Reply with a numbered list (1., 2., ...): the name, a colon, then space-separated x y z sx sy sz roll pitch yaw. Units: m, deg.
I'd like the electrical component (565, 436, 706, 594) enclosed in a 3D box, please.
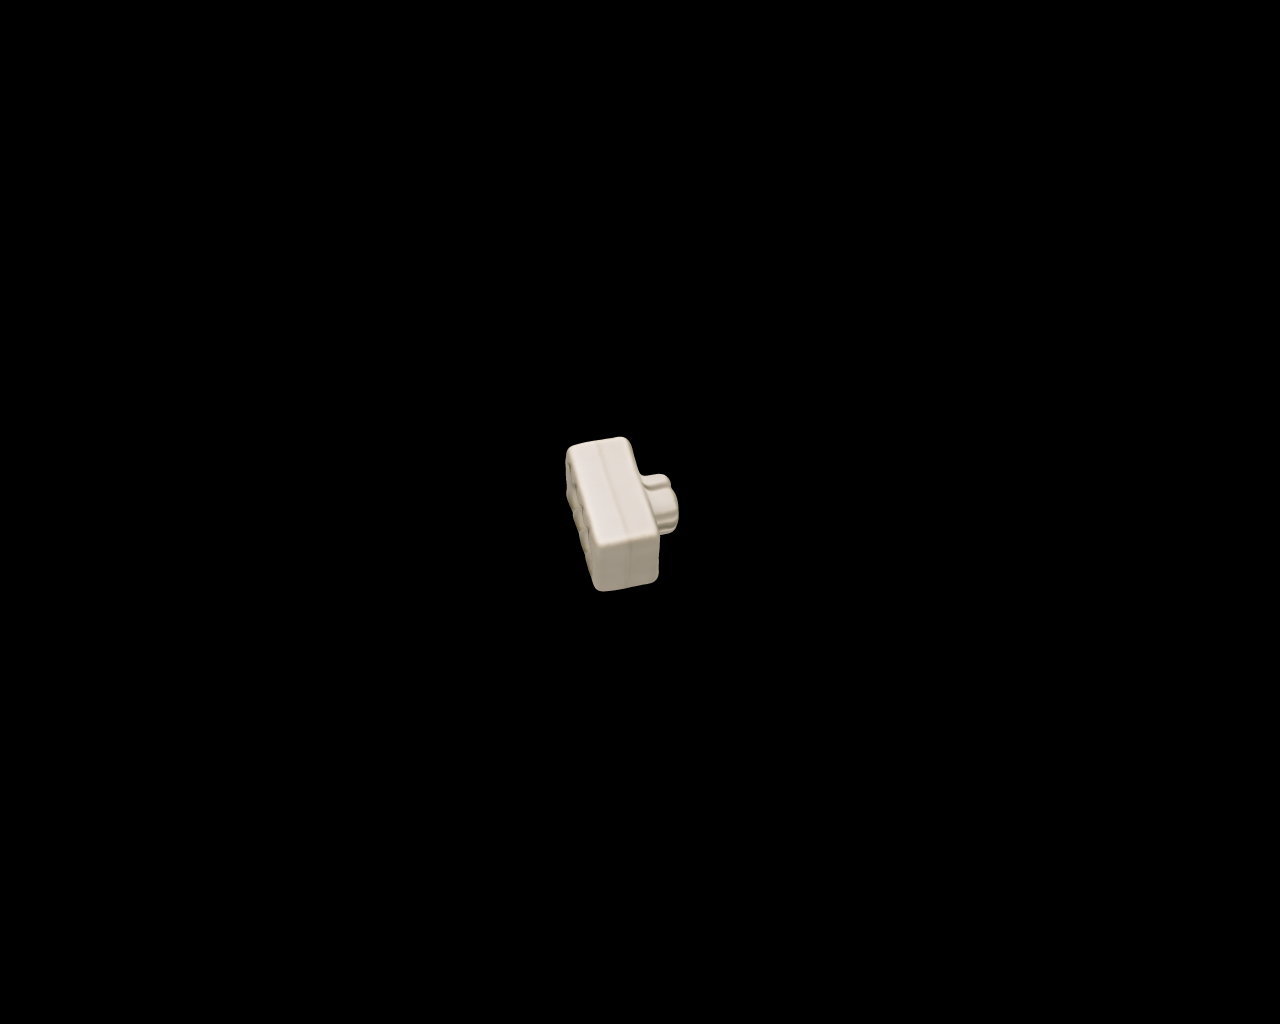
1. electrical component: 0.001 -0.003 0.650 0.076 0.083 0.047 -11 -39 -9
